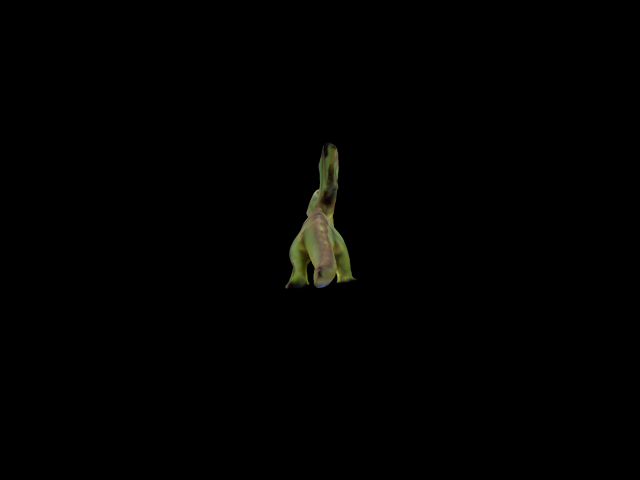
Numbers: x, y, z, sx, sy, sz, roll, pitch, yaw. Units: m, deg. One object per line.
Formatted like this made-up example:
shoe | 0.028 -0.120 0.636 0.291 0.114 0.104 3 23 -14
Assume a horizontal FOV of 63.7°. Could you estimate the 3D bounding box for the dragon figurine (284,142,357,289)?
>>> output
dragon figurine | 0.003 -0.043 0.850 0.122 0.244 0.408 0 -5 -3
